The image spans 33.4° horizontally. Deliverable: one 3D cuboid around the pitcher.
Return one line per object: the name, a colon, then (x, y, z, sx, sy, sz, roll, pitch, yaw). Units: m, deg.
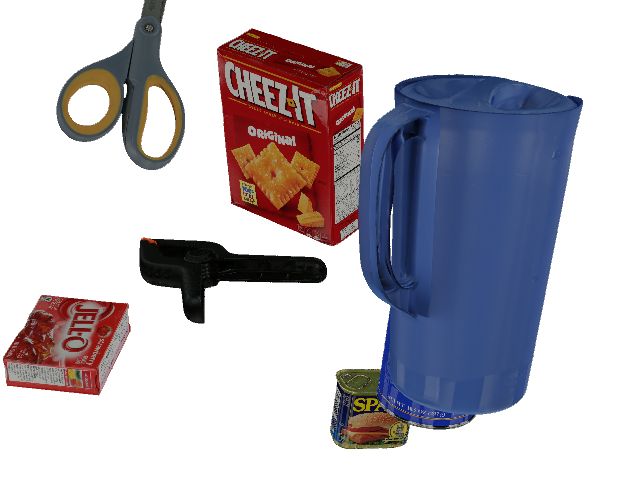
pitcher: (0.104, 0.004, 0.792, 0.149, 0.243, 0.145, 5, 19, 6)

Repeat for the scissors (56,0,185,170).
scissors: (-0.141, -0.142, 0.755, 0.096, 0.202, 0.016, -1, -22, -20)

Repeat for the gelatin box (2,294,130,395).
gelatin box: (-0.194, 0.079, 0.827, 0.073, 0.030, 0.089, 6, 32, 5)

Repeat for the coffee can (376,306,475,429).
coffee can: (0.114, 0.097, 1.041, 0.103, 0.140, 0.103, 6, 23, -3)

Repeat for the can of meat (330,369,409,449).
can of meat: (0.065, 0.211, 1.332, 0.102, 0.084, 0.057, 2, 22, -14)

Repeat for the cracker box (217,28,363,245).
cracker box: (-0.034, -0.116, 1.229, 0.164, 0.214, 0.072, 24, 44, 31)

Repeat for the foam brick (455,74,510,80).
foam brick: (0.141, -0.101, 0.953, 0.053, 0.078, 0.051, 3, 43, -4)

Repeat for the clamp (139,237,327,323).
clamp: (-0.122, 0.032, 1.058, 0.210, 0.036, 0.164, 12, 21, 39)
